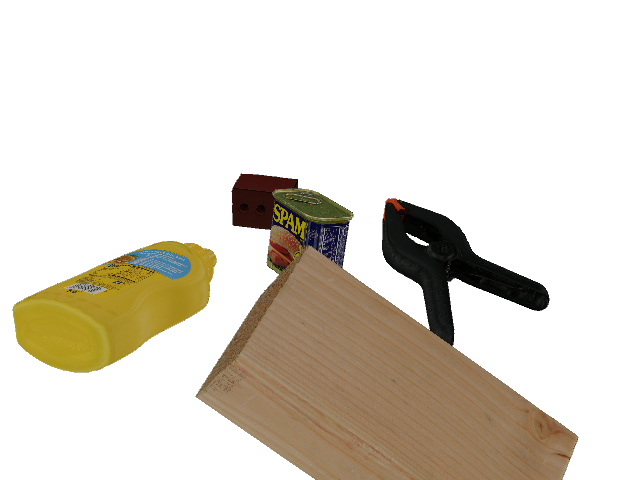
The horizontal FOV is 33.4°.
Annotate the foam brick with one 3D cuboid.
[{"bbox_3d":[-0.070,-0.048,1.348,0.078,0.053,0.051,6,28,9],"label":"foam brick"}]

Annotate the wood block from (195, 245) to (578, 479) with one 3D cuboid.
[{"bbox_3d":[0.040,0.109,0.661,0.206,0.090,0.090,35,-33,-5],"label":"wood block"}]

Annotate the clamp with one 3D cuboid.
[{"bbox_3d":[0.118,0.021,0.944,0.120,0.039,0.171,-8,46,-26],"label":"clamp"}]

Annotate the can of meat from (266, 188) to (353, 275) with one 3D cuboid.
[{"bbox_3d":[-0.014,-0.001,1.138,0.057,0.084,0.102,-4,21,-31],"label":"can of meat"}]

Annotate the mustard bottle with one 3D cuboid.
[{"bbox_3d":[-0.145,0.042,0.852,0.096,0.058,0.191,6,20,30],"label":"mustard bottle"}]
